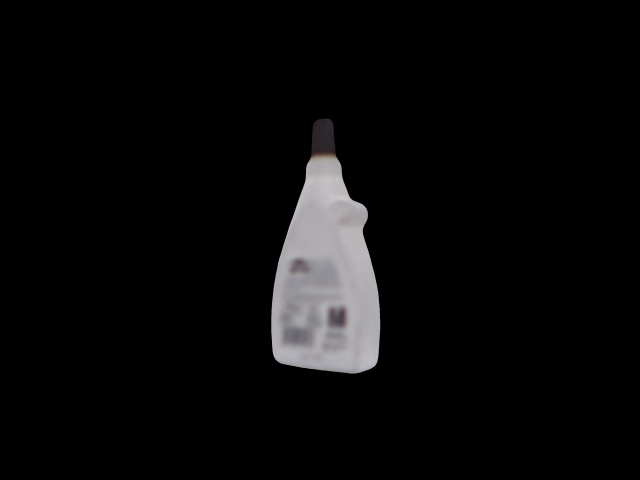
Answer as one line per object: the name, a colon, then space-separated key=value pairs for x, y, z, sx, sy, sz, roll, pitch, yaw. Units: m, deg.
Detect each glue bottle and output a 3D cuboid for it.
glue bottle: x=0.004 y=0.001 z=0.400 sx=0.077 sy=0.173 sz=0.037 roll=0 pitch=0 yaw=32
